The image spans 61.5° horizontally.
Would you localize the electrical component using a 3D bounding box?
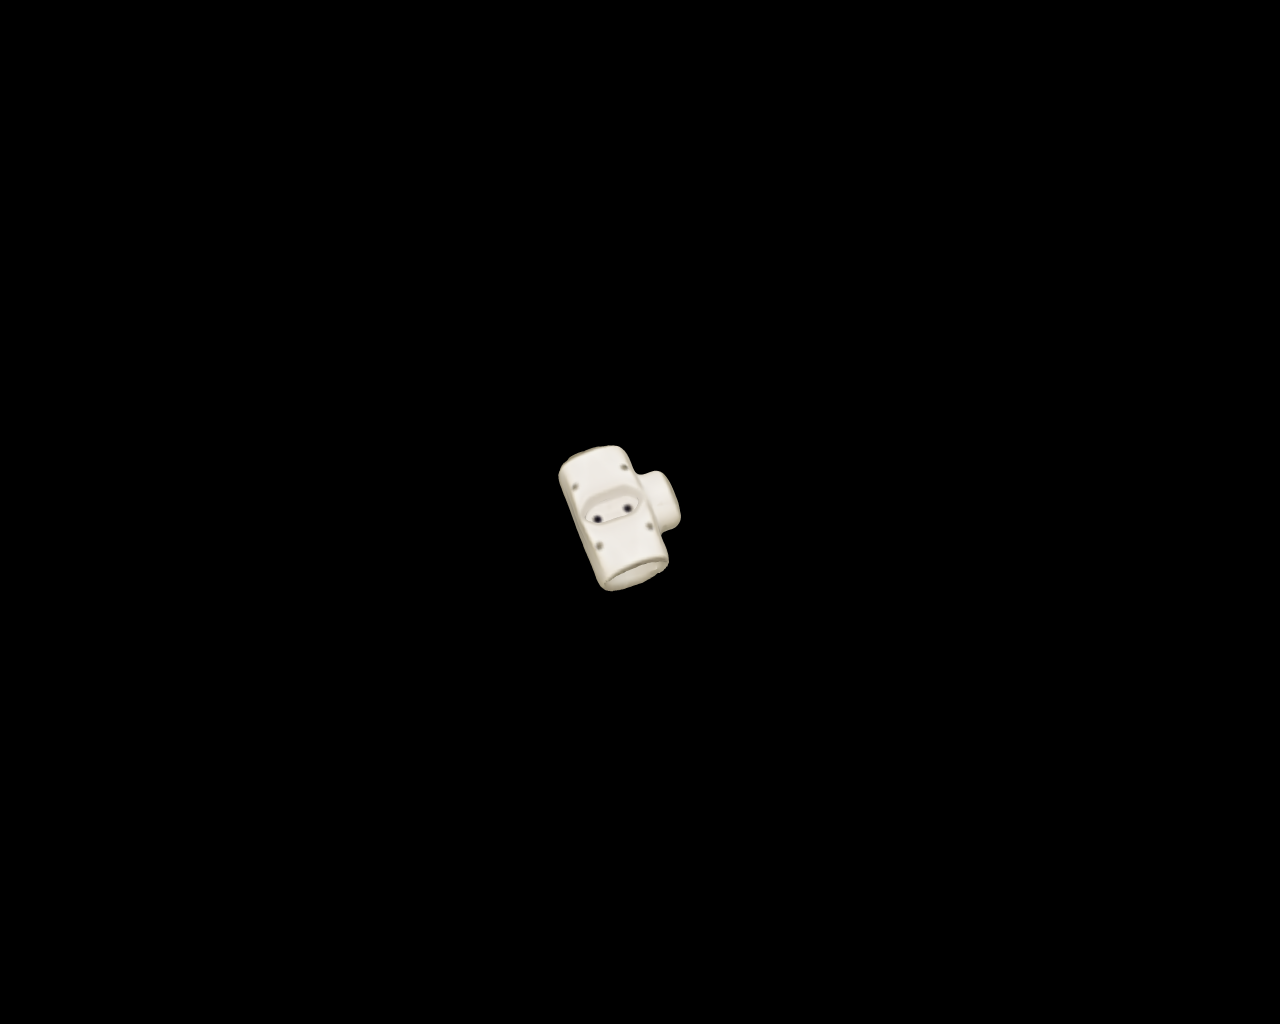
[{"bbox_3d":[0.001,-0.003,0.650,0.079,0.077,0.043,-19,-19,-7],"label":"electrical component"}]
